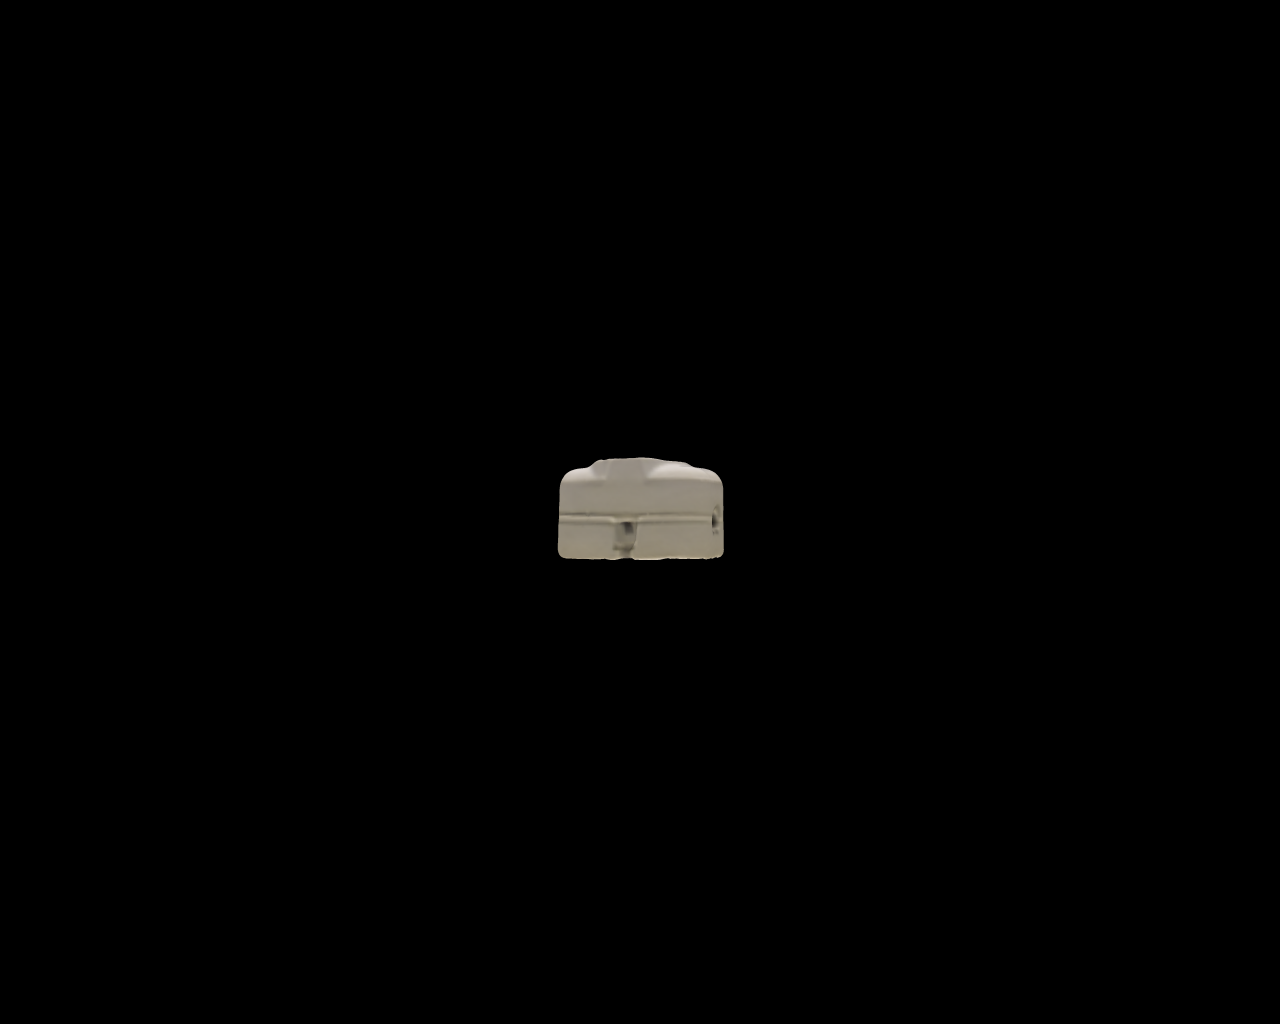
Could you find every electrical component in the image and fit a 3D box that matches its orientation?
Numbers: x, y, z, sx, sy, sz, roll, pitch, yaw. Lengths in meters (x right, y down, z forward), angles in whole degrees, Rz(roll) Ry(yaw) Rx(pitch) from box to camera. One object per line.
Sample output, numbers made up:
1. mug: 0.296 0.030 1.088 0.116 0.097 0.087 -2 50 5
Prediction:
1. electrical component: 0.001 -0.003 0.650 0.095 0.059 0.054 0 0 21
